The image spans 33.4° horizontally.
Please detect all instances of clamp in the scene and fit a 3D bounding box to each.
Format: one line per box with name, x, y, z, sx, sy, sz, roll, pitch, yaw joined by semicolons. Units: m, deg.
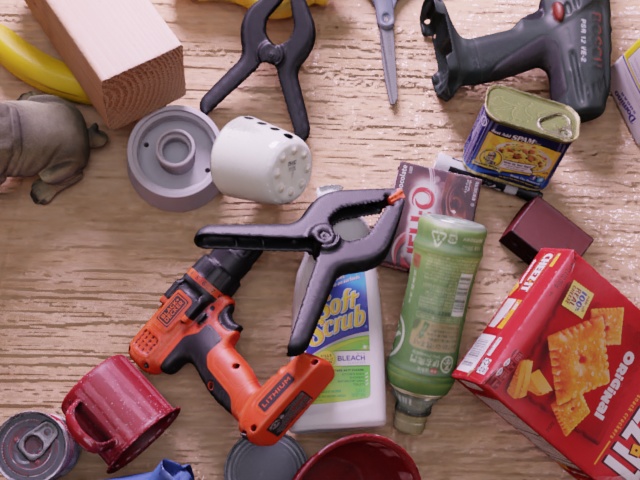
clamp;-0.007;0.001;1.047;0.209;0.036;0.165;-37;67;-26
clamp;-0.061;-0.193;1.126;0.120;0.039;0.171;7;99;-5

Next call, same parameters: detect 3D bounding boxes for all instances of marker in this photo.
marker;0.182;-0.066;1.149;0.121;0.020;0.020;19;79;-1

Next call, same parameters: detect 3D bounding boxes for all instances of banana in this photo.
banana;-0.271;-0.182;1.131;0.197;0.037;0.069;14;58;-3

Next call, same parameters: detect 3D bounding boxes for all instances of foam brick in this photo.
foam brick;0.237;0.000;1.124;0.078;0.053;0.051;39;79;4

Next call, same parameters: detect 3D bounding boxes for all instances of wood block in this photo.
wood block;-0.228;-0.226;1.085;0.090;0.090;0.206;-30;69;-18

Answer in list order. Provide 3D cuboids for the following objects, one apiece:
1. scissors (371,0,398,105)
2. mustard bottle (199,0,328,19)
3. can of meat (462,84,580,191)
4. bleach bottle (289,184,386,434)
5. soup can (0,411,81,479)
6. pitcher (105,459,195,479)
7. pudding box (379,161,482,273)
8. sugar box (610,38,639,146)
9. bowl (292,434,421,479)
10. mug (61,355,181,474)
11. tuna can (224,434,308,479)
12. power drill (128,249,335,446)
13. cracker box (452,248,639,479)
scissors;0.088;-0.254;1.179;0.096;0.016;0.202;-19;82;-7
mustard bottle;-0.061;-0.291;1.153;0.191;0.058;0.096;14;81;-1
can of meat;0.208;-0.104;1.117;0.102;0.084;0.057;17;48;-2
bleach bottle;0.011;0.068;1.091;0.102;0.068;0.251;-4;77;-2
soup can;-0.269;0.199;1.023;0.068;0.102;0.068;1;79;-4
pitcher;-0.229;0.301;1.004;0.243;0.145;0.149;-7;68;-2
pudding box;0.114;-0.018;1.124;0.090;0.039;0.113;13;79;-2
sugar box;0.358;-0.167;1.101;0.048;0.176;0.093;-23;82;-6
bowl;0.021;0.262;1.038;0.161;0.055;0.162;-3;96;-30
mug;-0.202;0.169;1.032;0.081;0.117;0.093;46;116;10
tuna can;-0.053;0.233;1.068;0.086;0.034;0.086;1;79;-4
power drill;-0.076;0.095;1.049;0.188;0.057;0.184;39;87;29
cracker box;0.264;0.136;1.062;0.213;0.072;0.164;40;80;-14
